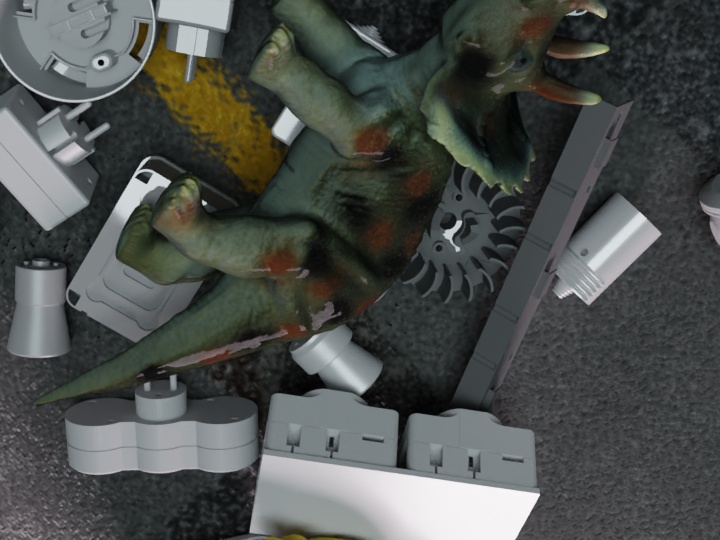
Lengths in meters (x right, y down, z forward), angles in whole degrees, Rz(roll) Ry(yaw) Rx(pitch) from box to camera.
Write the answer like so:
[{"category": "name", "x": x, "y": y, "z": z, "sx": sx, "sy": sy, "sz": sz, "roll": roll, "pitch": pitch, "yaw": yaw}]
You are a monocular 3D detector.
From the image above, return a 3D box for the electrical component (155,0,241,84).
[{"category": "electrical component", "x": -0.105, "y": -0.160, "z": 0.697, "sx": 0.047, "sy": 0.065, "sz": 0.076, "roll": 10, "pitch": 105, "yaw": -5}]

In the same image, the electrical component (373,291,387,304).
[{"category": "electrical component", "x": 0.000, "y": 0.000, "z": 0.756, "sx": 0.040, "sy": 0.046, "sz": 0.040, "roll": -1, "pitch": 106, "yaw": -2}]

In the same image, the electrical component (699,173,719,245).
[{"category": "electrical component", "x": 0.278, "y": -0.043, "z": 0.737, "sx": 0.080, "sy": 0.080, "sz": 0.051, "roll": -23, "pitch": 110, "yaw": 5}]

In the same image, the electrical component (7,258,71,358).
[{"category": "electrical component", "x": -0.226, "y": 0.025, "z": 0.759, "sx": 0.044, "sy": 0.044, "sz": 0.065, "roll": 4, "pitch": 101, "yaw": -3}]

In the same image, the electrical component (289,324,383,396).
[{"category": "electrical component", "x": -0.018, "y": 0.063, "z": 0.774, "sx": 0.045, "sy": 0.045, "sz": 0.055, "roll": -41, "pitch": 103, "yaw": 9}]

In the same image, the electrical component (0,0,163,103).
[{"category": "electrical component", "x": -0.179, "y": -0.162, "z": 0.693, "sx": 0.099, "sy": 0.064, "sz": 0.099, "roll": 1, "pitch": 111, "yaw": 4}]

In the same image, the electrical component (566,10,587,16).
[{"category": "electrical component", "x": 0.111, "y": -0.222, "z": 0.691, "sx": 0.078, "sy": 0.057, "sz": 0.113, "roll": 2, "pitch": 106, "yaw": -3}]

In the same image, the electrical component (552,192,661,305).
[{"category": "electrical component", "x": 0.168, "y": -0.011, "z": 0.760, "sx": 0.043, "sy": 0.043, "sz": 0.081, "roll": 42, "pitch": 101, "yaw": -12}]

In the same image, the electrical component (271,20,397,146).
[{"category": "electrical component", "x": 0.000, "y": -0.109, "z": 0.724, "sx": 0.100, "sy": 0.048, "sz": 0.099, "roll": 31, "pitch": 103, "yaw": -10}]

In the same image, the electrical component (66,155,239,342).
[{"category": "electrical component", "x": -0.141, "y": -0.013, "z": 0.742, "sx": 0.078, "sy": 0.057, "sz": 0.113, "roll": 31, "pitch": 102, "yaw": -10}]

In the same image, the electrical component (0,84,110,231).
[{"category": "electrical component", "x": -0.202, "y": -0.084, "z": 0.713, "sx": 0.076, "sy": 0.047, "sz": 0.083, "roll": -30, "pitch": 117, "yaw": 13}]

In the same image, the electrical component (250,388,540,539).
[{"category": "electrical component", "x": 0.022, "y": 0.148, "z": 0.767, "sx": 0.186, "sy": 0.060, "sz": 0.105, "roll": 9, "pitch": 137, "yaw": -4}]

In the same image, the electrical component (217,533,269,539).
[{"category": "electrical component", "x": -0.112, "y": 0.267, "z": 0.823, "sx": 0.109, "sy": 0.056, "sz": 0.108, "roll": -11, "pitch": 106, "yaw": 1}]

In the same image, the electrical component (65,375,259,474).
[{"category": "electrical component", "x": -0.143, "y": 0.103, "z": 0.777, "sx": 0.138, "sy": 0.052, "sz": 0.073, "roll": -1, "pitch": 106, "yaw": -2}]
